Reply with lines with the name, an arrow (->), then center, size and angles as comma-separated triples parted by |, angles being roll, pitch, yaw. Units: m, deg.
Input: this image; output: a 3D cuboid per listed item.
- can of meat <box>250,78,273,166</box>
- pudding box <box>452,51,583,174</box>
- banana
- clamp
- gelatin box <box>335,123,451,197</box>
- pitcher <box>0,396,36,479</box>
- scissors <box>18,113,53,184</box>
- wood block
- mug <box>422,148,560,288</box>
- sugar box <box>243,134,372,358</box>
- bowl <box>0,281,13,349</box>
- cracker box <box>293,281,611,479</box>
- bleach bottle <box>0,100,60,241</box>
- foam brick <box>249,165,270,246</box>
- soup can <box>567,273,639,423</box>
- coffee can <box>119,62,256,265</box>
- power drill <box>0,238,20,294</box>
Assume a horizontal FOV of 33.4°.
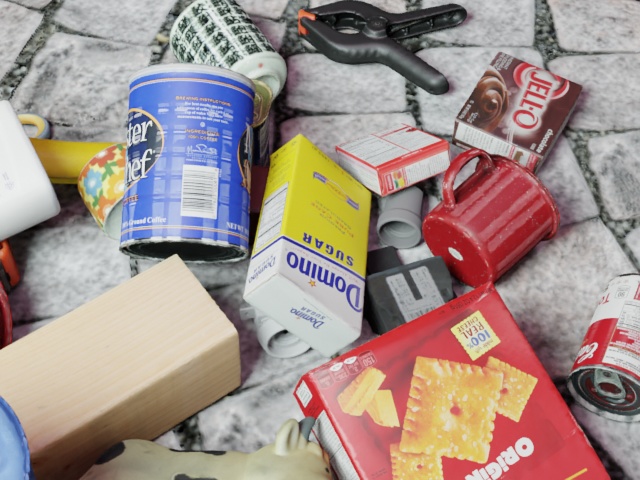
can of meat -> -0.094, -0.101, 0.962 | 0.102, 0.084, 0.057 | 10, 54, 5
pudding box -> 0.187, -0.120, 1.016 | 0.090, 0.039, 0.113 | 25, 57, 14
banana -> -0.238, -0.077, 0.940 | 0.197, 0.037, 0.069 | 8, 38, -13
clamp -> 0.061, -0.196, 1.066 | 0.171, 0.039, 0.120 | 3, 48, 5
gelatin box -> 0.065, -0.073, 0.960 | 0.073, 0.030, 0.089 | -22, 25, -18
pitcher -> -0.217, 0.198, 0.644 | 0.145, 0.243, 0.149 | 0, 55, -3
scissors -> -0.334, -0.081, 0.979 | 0.201, 0.016, 0.096 | 2, 53, -2
wood block -> -0.169, 0.111, 0.803 | 0.205, 0.090, 0.091 | -30, 61, -22
mug -> 0.137, -0.022, 0.902 | 0.081, 0.117, 0.093 | -40, 34, -21
sugar box -> -0.005, 0.001, 0.869 | 0.093, 0.048, 0.176 | 37, 33, -25
bowl -> -0.308, 0.074, 0.783 | 0.162, 0.162, 0.055 | -17, 16, -15
cracker box -> 0.103, 0.159, 0.767 | 0.164, 0.072, 0.214 | -24, 72, -18
bleach bottle -> -0.338, -0.014, 0.833 | 0.250, 0.068, 0.102 | -26, 70, -14
foam brick -> -0.083, -0.032, 0.933 | 0.078, 0.053, 0.051 | 6, 55, 1
soup can -> 0.246, 0.085, 0.854 | 0.068, 0.068, 0.102 | 23, 56, 13
coffee can -> -0.105, -0.058, 0.850 | 0.103, 0.103, 0.140 | 2, 79, -2
power drill -> -0.359, 0.005, 0.893 | 0.187, 0.057, 0.184 | -20, 61, -13
